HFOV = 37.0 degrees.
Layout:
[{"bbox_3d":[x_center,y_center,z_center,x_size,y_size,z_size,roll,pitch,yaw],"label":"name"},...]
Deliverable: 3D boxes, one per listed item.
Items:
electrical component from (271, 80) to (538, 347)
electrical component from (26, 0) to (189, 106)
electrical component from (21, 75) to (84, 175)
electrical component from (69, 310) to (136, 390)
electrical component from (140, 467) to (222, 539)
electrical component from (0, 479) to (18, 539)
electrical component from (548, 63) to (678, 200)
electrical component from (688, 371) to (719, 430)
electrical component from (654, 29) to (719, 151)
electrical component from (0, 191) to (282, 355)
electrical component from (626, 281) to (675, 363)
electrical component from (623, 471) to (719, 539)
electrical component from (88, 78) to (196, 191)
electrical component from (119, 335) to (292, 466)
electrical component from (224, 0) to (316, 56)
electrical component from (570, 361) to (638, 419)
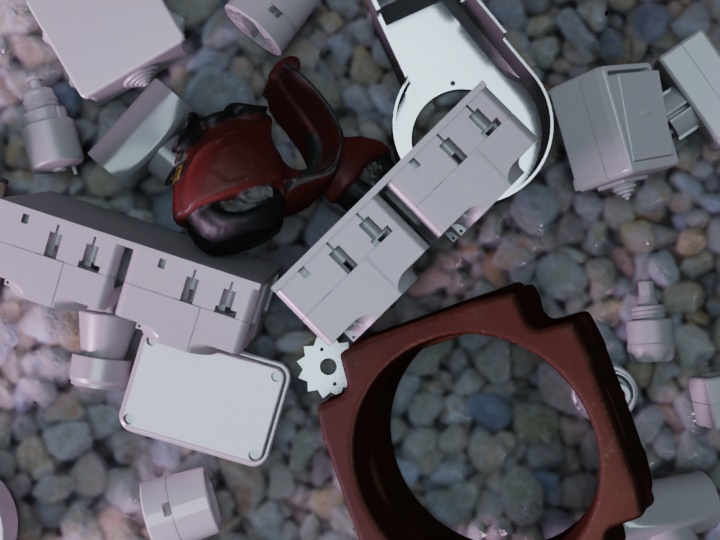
[{"bbox_3d":[0.031,-0.030,0.721,0.186,0.105,0.060,-45,88,-2],"label":"electrical component"},{"bbox_3d":[-0.188,-0.183,0.815,0.100,0.048,0.099,-31,87,-2],"label":"electrical component"},{"bbox_3d":[-0.237,-0.109,0.816,0.040,0.040,0.078,-16,87,-1],"label":"electrical component"},{"bbox_3d":[-0.192,0.060,0.804,0.045,0.045,0.055,8,87,1],"label":"electrical component"},{"bbox_3d":[-0.131,0.176,0.793,0.047,0.055,0.055,-17,87,-4],"label":"electrical component"},{"bbox_3d":[-0.306,0.190,0.789,0.108,0.060,0.108,0,87,0],"label":"electrical component"},{"bbox_3d":[0.192,-0.100,0.792,0.062,0.061,0.096,-13,86,-40],"label":"electrical component"},{"bbox_3d":[0.298,0.110,0.799,0.083,0.047,0.075,-11,86,-1],"label":"electrical component"},{"bbox_3d":[0.247,-0.124,0.813,0.076,0.047,0.083,-35,87,11],"label":"electrical component"},{"bbox_3d":[-0.160,0.003,0.772,0.186,0.105,0.060,18,98,1],"label":"electrical component"},{"bbox_3d":[0.218,0.039,0.810,0.035,0.035,0.061,-3,84,0],"label":"electrical component"},{"bbox_3d":[0.224,0.190,0.781,0.077,0.043,0.079,-8,59,-12],"label":"electrical component"},{"bbox_3d":[-0.150,-0.090,0.812,0.079,0.044,0.077,41,87,2],"label":"electrical component"},{"bbox_3d":[-0.112,0.093,0.796,0.113,0.057,0.078,16,87,1],"label":"electrical component"},{"bbox_3d":[-0.067,-0.198,0.814,0.055,0.055,0.047,38,84,2],"label":"electrical component"},{"bbox_3d":[0.184,0.091,0.793,0.048,0.062,0.048,0,87,0],"label":"electrical component"}]
